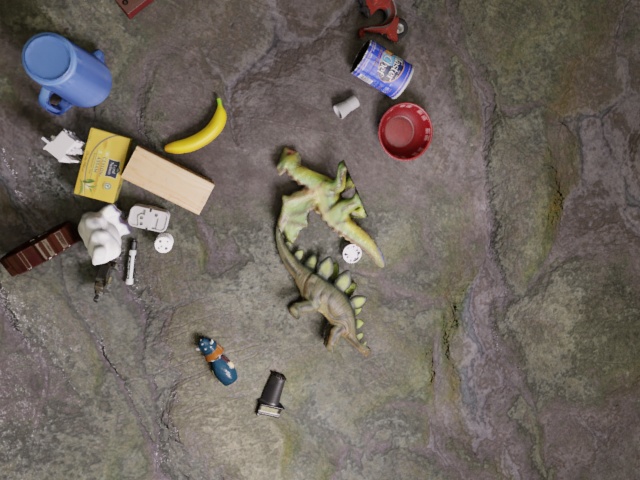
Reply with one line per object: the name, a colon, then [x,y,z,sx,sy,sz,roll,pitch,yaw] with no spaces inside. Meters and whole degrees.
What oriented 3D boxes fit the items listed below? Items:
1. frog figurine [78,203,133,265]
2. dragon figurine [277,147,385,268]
frog figurine: [-0.538,0.004,1.259,0.122,0.163,0.134,7,-44,-4]
dragon figurine: [0.004,-0.071,1.405,0.243,0.409,0.122,-22,5,0]
